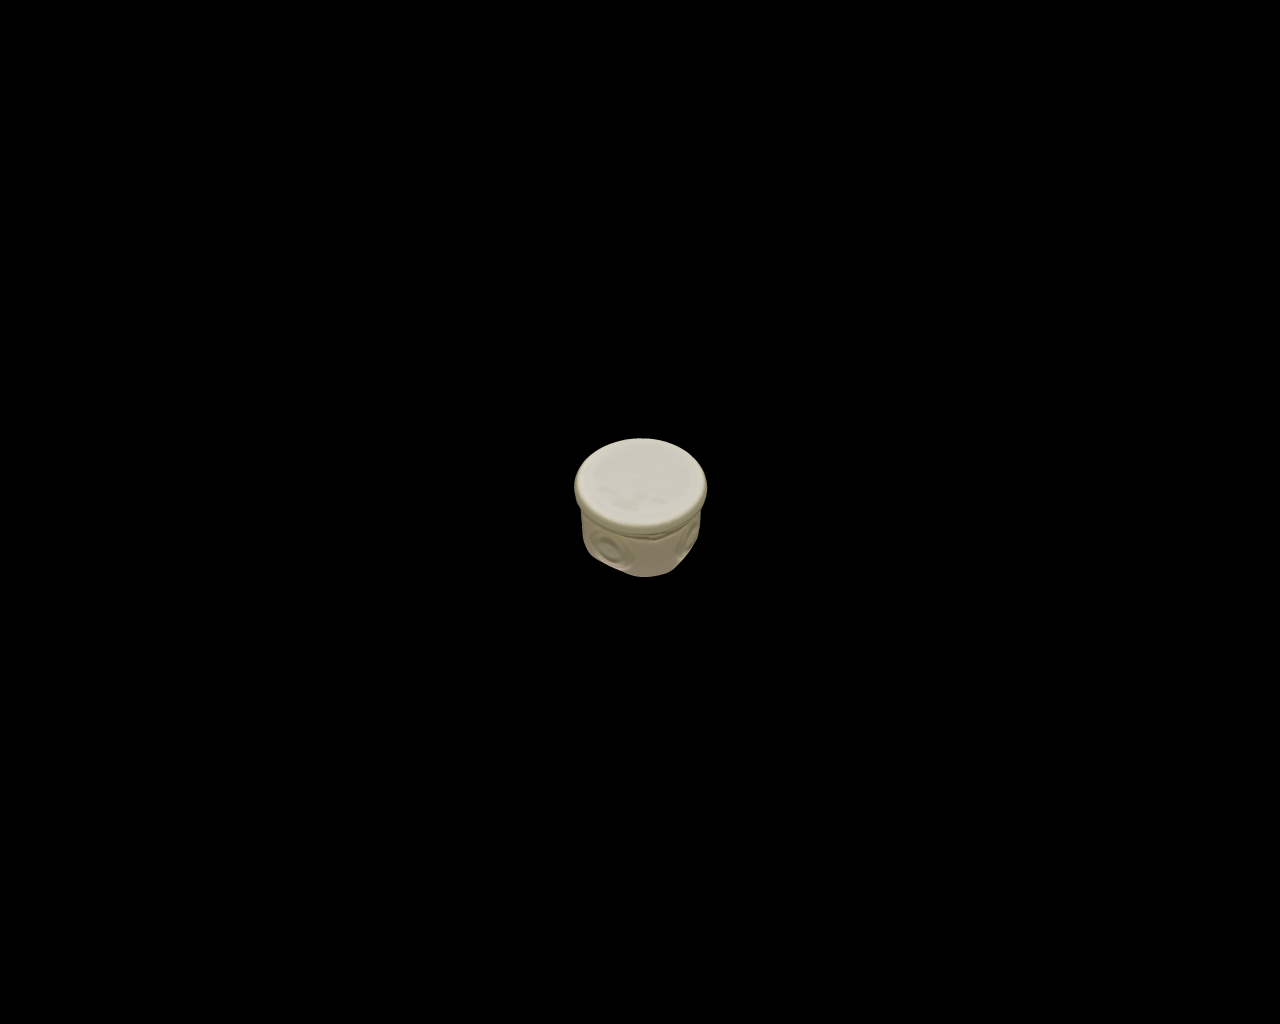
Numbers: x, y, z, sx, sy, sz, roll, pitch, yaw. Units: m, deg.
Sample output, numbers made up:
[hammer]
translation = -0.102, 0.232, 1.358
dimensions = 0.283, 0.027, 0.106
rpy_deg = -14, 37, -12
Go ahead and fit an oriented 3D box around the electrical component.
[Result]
[electrical component]
translation = 0.001, -0.003, 0.650
dimensions = 0.080, 0.080, 0.050
rpy_deg = 0, -45, 0
